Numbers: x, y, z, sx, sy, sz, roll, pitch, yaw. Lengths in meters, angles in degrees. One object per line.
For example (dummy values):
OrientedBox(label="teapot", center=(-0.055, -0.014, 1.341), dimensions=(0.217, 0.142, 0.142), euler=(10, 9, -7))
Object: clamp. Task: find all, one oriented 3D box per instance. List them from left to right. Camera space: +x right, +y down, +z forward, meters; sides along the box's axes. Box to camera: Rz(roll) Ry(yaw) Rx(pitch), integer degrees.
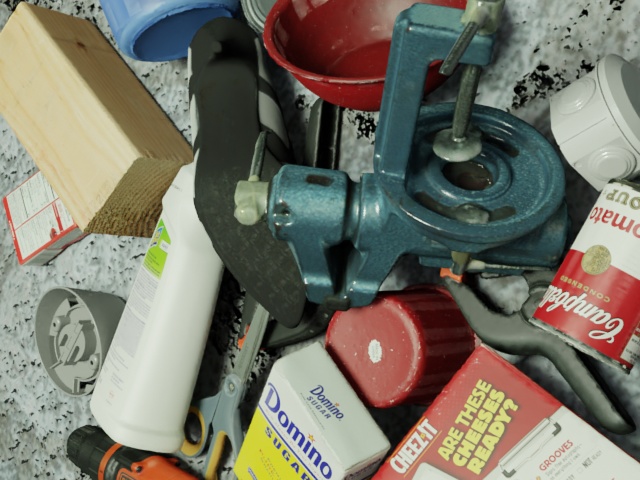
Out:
OrientedBox(label="clamp", center=(-0.005, 0.001, 0.836), dimensions=(0.210, 0.036, 0.165), euler=(-49, 55, 27))
OrientedBox(label="clamp", center=(0.156, 0.057, 0.718), dimensions=(0.172, 0.039, 0.120), euler=(10, 75, 37))

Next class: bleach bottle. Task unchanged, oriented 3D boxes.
OrientedBox(label="bleach bottle", center=(-0.117, 0.040, 0.881), dimensions=(0.103, 0.068, 0.251), euler=(26, 99, 60))

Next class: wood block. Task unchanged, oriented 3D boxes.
OrientedBox(label="wood block", center=(-0.205, -0.106, 0.946), dimensions=(0.090, 0.090, 0.206), euler=(-50, 63, 22))

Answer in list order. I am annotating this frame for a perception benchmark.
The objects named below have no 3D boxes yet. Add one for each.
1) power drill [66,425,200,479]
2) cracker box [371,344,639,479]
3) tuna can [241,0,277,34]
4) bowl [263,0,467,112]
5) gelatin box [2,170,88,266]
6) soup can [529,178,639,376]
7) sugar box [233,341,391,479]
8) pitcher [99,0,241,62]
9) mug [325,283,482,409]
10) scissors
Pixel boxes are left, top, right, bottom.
OrientedBox(label="power drill", center=(-0.172, 0.267, 0.923), dimensions=(0.185, 0.057, 0.188), euler=(16, 99, 44))
OrientedBox(label="cracker box", center=(0.141, 0.197, 0.681), dimensions=(0.214, 0.072, 0.164), euler=(37, 86, 31))
OrientedBox(label="tuna can", center=(-0.021, -0.203, 0.858), dimensions=(0.086, 0.033, 0.086), euler=(-2, 87, 34))
OrientedBox(label="bowl", center=(0.043, -0.142, 0.769), dimensions=(0.162, 0.162, 0.055), euler=(22, 144, 33))
OrientedBox(label="gelatin box", center=(-0.257, -0.026, 1.015), dimensions=(0.089, 0.030, 0.073), euler=(-30, 70, 30))
OrientedBox(label="soup can", center=(0.182, 0.022, 0.652), dimensions=(0.069, 0.068, 0.102), euler=(30, 91, 32))
OrientedBox(label="sugar box", center=(-0.012, 0.160, 0.778), dimensions=(0.093, 0.048, 0.176), euler=(54, 150, 25))
OrientedBox(label="pitcher", center=(-0.152, -0.281, 0.889), dimensions=(0.145, 0.149, 0.243), euler=(-28, 76, 29))
OrientedBox(label="mug", center=(0.048, 0.084, 0.769), dimensions=(0.117, 0.081, 0.093), euler=(-38, 68, 27))
OrientedBox(label="scissors", center=(-0.082, 0.118, 0.873), dimensions=(0.096, 0.016, 0.202), euler=(24, 114, 40))
